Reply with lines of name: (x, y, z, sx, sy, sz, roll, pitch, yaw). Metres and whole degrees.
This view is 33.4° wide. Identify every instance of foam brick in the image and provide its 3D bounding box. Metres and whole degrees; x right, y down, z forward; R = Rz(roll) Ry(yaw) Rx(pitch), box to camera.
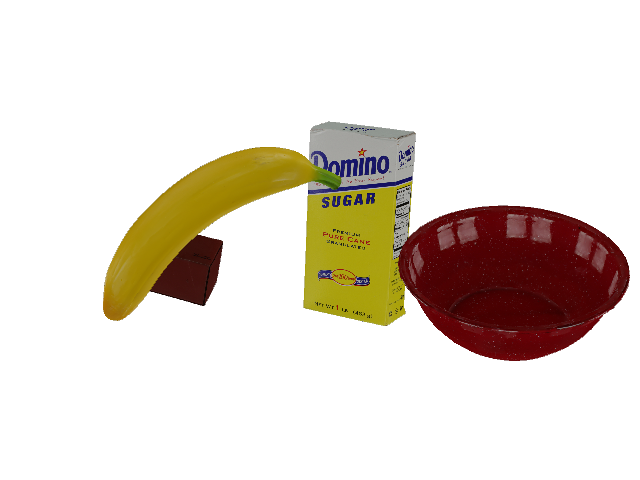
foam brick: (-0.145, 0.024, 1.088, 0.078, 0.051, 0.053, 16, 33, 4)

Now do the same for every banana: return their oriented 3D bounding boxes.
banana: (-0.083, -0.013, 0.749, 0.198, 0.069, 0.037, -30, 23, 7)

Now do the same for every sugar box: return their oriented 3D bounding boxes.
sugar box: (0.034, -0.017, 0.986, 0.093, 0.176, 0.048, 10, 19, 28)

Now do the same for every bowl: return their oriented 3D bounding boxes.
bowl: (0.136, 0.037, 0.767, 0.162, 0.055, 0.162, -2, 32, 1)
